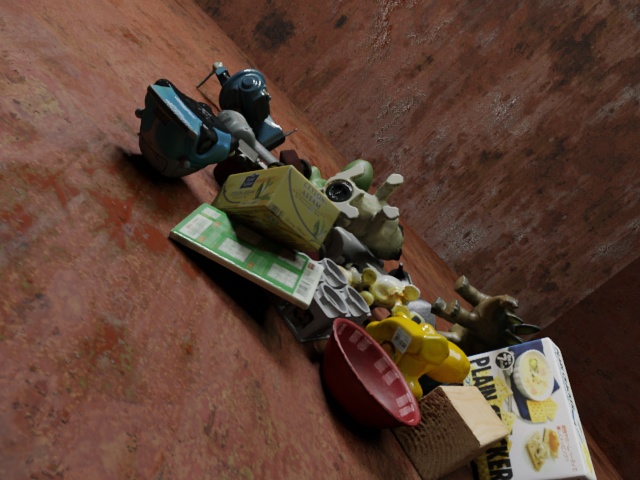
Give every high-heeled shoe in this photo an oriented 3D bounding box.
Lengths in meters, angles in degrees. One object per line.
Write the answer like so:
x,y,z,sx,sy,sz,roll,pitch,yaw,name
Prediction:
0.205,0.166,1.252,0.145,0.086,0.249,86,-5,-56,high-heeled shoe

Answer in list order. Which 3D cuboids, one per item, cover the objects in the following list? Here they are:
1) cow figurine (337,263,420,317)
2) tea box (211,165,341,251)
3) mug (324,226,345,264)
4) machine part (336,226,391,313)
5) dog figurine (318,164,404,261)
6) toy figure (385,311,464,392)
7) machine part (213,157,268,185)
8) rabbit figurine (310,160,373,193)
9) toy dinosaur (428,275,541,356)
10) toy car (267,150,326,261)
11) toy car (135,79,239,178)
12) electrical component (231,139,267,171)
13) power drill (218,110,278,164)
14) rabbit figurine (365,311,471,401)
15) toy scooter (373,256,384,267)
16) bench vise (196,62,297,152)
0.090,0.083,0.968,0.167,0.068,0.098,21,4,3,cow figurine
-0.066,-0.039,0.718,0.098,0.068,0.170,41,-22,-31,tea box
-0.002,-0.003,0.980,0.109,0.081,0.107,31,12,-29,mug
0.070,0.053,1.057,0.243,0.079,0.079,47,13,2,machine part
0.074,-0.031,1.001,0.172,0.121,0.190,17,-31,13,dog figurine
0.184,0.204,0.971,0.180,0.082,0.089,57,13,28,toy figure
-0.106,-0.086,0.939,0.179,0.056,0.179,43,15,-15,machine part
0.034,-0.101,1.119,0.121,0.170,0.159,34,45,-27,rabbit figurine
0.302,0.195,1.055,0.199,0.105,0.471,30,-21,8,toy dinosaur
-0.041,-0.041,0.852,0.089,0.053,0.202,-24,104,-56,toy car
-0.186,-0.135,0.715,0.109,0.103,0.161,49,9,8,toy car
-0.125,-0.138,0.878,0.094,0.021,0.063,41,16,-16,electrical component
-0.128,-0.184,1.104,0.207,0.086,0.232,48,4,-20,power drill
0.157,0.188,0.855,0.173,0.121,0.162,16,5,-30,rabbit figurine
0.092,-0.007,1.312,0.184,0.075,0.135,50,13,-4,toy scooter
-0.172,-0.316,1.234,0.241,0.129,0.223,49,-4,24,bench vise
